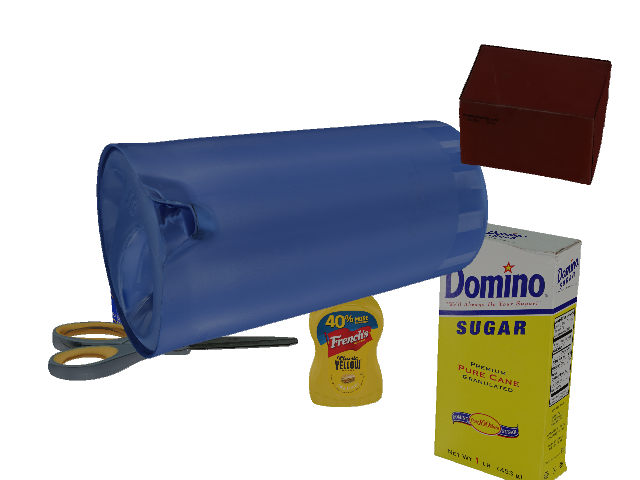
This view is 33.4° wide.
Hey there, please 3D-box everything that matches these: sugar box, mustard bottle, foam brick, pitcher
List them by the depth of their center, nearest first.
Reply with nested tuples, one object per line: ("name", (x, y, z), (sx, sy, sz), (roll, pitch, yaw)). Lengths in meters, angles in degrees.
("foam brick", (0.123, -0.073, 0.613), (0.078, 0.051, 0.053), (12, -39, 19))
("pitcher", (-0.021, -0.010, 0.708), (0.242, 0.145, 0.149), (-10, 37, -25))
("sugar box", (0.131, 0.080, 0.761), (0.093, 0.176, 0.048), (11, 21, 37))
("mustard bottle", (0.033, 0.119, 1.382), (0.096, 0.192, 0.058), (-1, 19, -4))

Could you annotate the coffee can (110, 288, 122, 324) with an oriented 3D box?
("coffee can", (-0.162, 0.016, 1.068), (0.103, 0.140, 0.103), (-2, 14, 0))

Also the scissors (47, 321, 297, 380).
("scissors", (-0.127, 0.090, 0.850), (0.202, 0.016, 0.096), (4, 21, 14))
